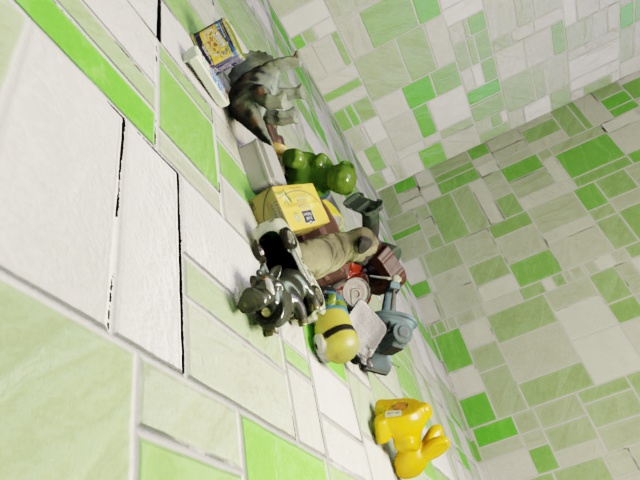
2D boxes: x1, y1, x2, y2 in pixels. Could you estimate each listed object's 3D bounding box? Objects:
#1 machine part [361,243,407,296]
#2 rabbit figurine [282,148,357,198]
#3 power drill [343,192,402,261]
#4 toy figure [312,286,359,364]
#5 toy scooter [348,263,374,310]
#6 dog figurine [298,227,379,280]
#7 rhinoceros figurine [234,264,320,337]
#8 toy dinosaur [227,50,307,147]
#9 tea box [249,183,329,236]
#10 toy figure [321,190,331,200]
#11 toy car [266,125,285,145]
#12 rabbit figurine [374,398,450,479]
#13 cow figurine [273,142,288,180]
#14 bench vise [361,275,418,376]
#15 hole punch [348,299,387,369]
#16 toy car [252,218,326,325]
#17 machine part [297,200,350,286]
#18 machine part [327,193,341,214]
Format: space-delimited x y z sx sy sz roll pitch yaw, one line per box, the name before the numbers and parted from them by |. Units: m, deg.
machine part | 0.147 0.077 1.466 0.180 0.056 0.179 32 -34 25
rabbit figurine | 0.017 -0.134 1.217 0.159 0.170 0.121 0 102 -50
power drill | 0.117 -0.026 1.508 0.232 0.086 0.207 23 -48 38
toy figure | 0.026 0.166 1.078 0.082 0.089 0.180 48 22 -32
toy scooter | 0.083 0.129 1.414 0.135 0.075 0.183 -57 143 -42
dog figurine | 0.014 0.024 1.065 0.121 0.191 0.172 65 13 -1
rhinoceros figurine | -0.064 0.088 0.845 0.190 0.073 0.112 -17 91 -70
toy dinosaur | -0.142 -0.322 1.209 0.405 0.192 0.131 -72 153 -51
tea box | -0.060 -0.058 1.102 0.169 0.068 0.098 -19 83 -63
toy figure | -0.043 -0.153 1.404 0.155 0.057 0.064 30 2 29
toy car | -0.122 -0.260 1.377 0.202 0.053 0.089 68 9 18
rabbit figurine | 0.203 0.448 1.208 0.122 0.162 0.173 -116 -162 -86
cow figurine | -0.086 -0.164 1.286 0.068 0.098 0.167 21 -9 29
bench vise | 0.169 0.206 1.334 0.223 0.129 0.240 104 -3 -61
hole punch | 0.070 0.208 1.207 0.142 0.092 0.116 52 53 -19
toy car | -0.056 0.058 0.967 0.201 0.073 0.056 65 12 -4
machine part | -0.003 -0.004 1.301 0.201 0.087 0.201 -87 151 -67
machine part | -0.010 -0.129 1.539 0.243 0.079 0.079 58 14 -26
